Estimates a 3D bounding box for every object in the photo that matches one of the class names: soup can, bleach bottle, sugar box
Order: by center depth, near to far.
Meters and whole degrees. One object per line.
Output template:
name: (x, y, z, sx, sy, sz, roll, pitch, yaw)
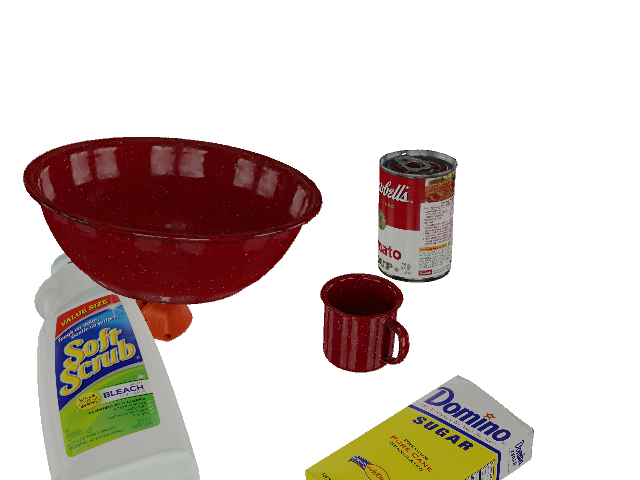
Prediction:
bleach bottle: (-0.170, 0.096, 0.789, 0.102, 0.068, 0.251, -17, 42, -14)
sugar box: (0.084, 0.187, 0.893, 0.176, 0.048, 0.093, -29, 44, -27)
soup can: (0.085, -0.022, 0.947, 0.068, 0.102, 0.068, 0, 23, 0)

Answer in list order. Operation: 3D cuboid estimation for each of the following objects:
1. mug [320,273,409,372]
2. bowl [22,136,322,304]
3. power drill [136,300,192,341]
mug: (0.054, 0.100, 1.205, 0.117, 0.081, 0.093, 26, 37, 35)
bowl: (-0.082, -0.008, 0.590, 0.162, 0.055, 0.162, 7, 21, -3)
power drill: (-0.172, 0.006, 1.079, 0.185, 0.188, 0.057, 13, 29, 22)
